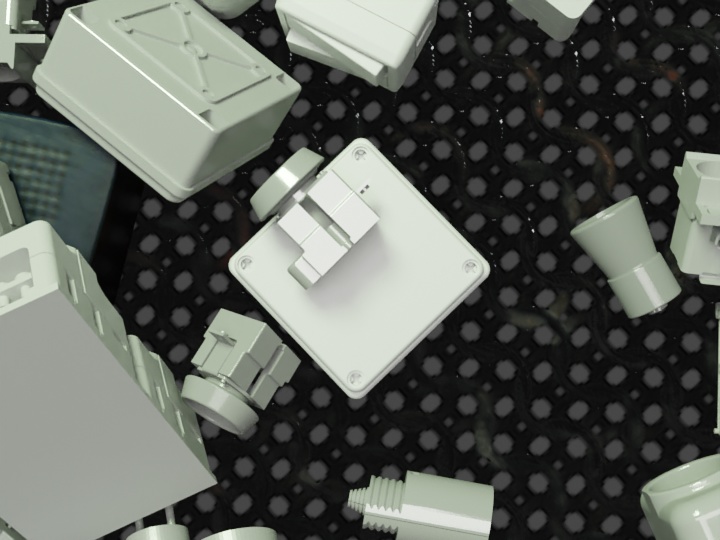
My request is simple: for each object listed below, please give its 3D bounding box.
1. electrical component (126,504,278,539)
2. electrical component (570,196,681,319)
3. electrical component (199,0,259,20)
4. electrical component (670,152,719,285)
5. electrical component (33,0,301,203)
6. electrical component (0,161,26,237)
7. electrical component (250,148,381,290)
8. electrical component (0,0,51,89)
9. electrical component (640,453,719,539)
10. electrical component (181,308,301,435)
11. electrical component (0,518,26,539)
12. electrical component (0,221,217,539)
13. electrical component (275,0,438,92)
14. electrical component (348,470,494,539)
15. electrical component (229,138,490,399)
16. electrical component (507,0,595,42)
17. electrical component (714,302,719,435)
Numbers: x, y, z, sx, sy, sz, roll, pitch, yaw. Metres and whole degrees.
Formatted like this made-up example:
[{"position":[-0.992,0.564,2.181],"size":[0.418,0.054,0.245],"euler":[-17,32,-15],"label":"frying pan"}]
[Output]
[{"position":[-0.115,0.171,0.622],"size":[0.138,0.052,0.073],"euler":[-15,60,0],"label":"electrical component"},{"position":[0.159,-0.005,0.631],"size":[0.044,0.044,0.065],"euler":[-30,90,0],"label":"electrical component"},{"position":[-0.093,-0.202,0.644],"size":[0.054,0.059,0.095],"euler":[-38,85,-1],"label":"electrical component"},{"position":[0.245,-0.025,0.613],"size":[0.121,0.078,0.063],"euler":[6,115,2],"label":"electrical component"},{"position":[-0.106,-0.104,0.609],"size":[0.109,0.109,0.056],"euler":[39,121,4],"label":"electrical component"},{"position":[-0.230,-0.019,0.561],"size":[0.096,0.061,0.061],"euler":[-19,85,0],"label":"electrical component"},{"position":[-0.025,-0.032,0.579],"size":[0.066,0.048,0.055],"euler":[-45,93,-2],"label":"electrical component"},{"position":[-0.224,-0.147,0.654],"size":[0.081,0.042,0.063],"euler":[2,84,2],"label":"electrical component"},{"position":[0.193,0.139,0.590],"size":[0.054,0.095,0.059],"euler":[-23,85,0],"label":"electrical component"},{"position":[-0.071,0.060,0.618],"size":[0.048,0.066,0.055],"euler":[15,65,37],"label":"electrical component"},{"position":[-0.208,0.173,0.627],"size":[0.055,0.048,0.066],"euler":[36,88,11],"label":"electrical component"},{"position":[-0.165,0.067,0.570],"size":[0.105,0.186,0.060],"euler":[-25,47,0],"label":"electrical component"},{"position":[-0.008,-0.152,0.636],"size":[0.096,0.061,0.061],"euler":[28,87,4],"label":"electrical component"},{"position":[0.033,0.139,0.622],"size":[0.081,0.043,0.043],"euler":[10,86,3],"label":"electrical component"},{"position":[0.000,0.000,0.627],"size":[0.109,0.056,0.108],"euler":[-44,85,-2],"label":"electrical component"},{"position":[0.105,-0.187,0.638],"size":[0.089,0.055,0.050],"euler":[39,88,4],"label":"electrical component"},{"position":[0.241,0.064,0.611],"size":[0.061,0.061,0.096],"euler":[2,86,2],"label":"electrical component"}]
